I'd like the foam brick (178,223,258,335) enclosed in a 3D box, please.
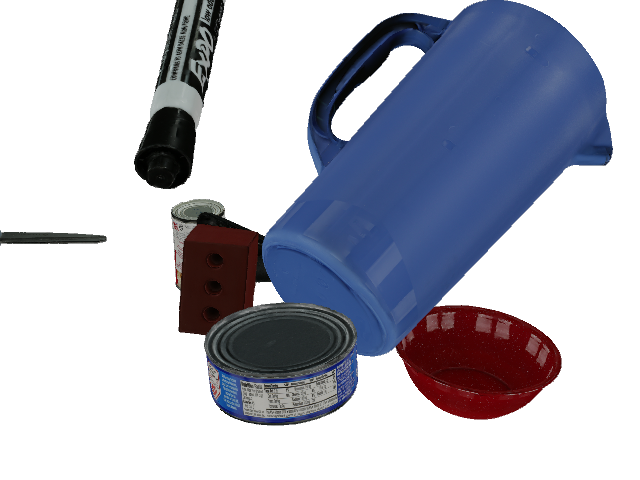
[{"bbox_3d":[-0.081,0.032,0.854,0.053,0.078,0.051,6,14,6],"label":"foam brick"}]

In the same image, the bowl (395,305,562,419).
[{"bbox_3d":[0.148,0.125,1.034,0.162,0.055,0.162,4,26,-2],"label":"bowl"}]

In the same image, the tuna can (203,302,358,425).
[{"bbox_3d":[-0.021,0.068,0.602,0.086,0.034,0.086,-3,23,1],"label":"tuna can"}]

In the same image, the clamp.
[{"bbox_3d":[-0.036,0.028,1.132,0.210,0.036,0.164,16,18,-6],"label":"clamp"}]

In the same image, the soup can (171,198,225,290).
[{"bbox_3d":[-0.150,0.007,1.328,0.068,0.102,0.068,-1,25,0],"label":"soup can"}]

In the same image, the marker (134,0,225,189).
[{"bbox_3d":[-0.049,-0.061,0.384,0.020,0.020,0.121,0,44,3],"label":"marker"}]

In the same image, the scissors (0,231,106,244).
[{"bbox_3d":[-0.287,0.004,0.876,0.202,0.016,0.096,7,24,6],"label":"scissors"}]

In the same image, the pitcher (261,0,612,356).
[{"bbox_3d":[0.066,-0.047,0.717,0.242,0.145,0.149,-46,30,-25],"label":"pitcher"}]
